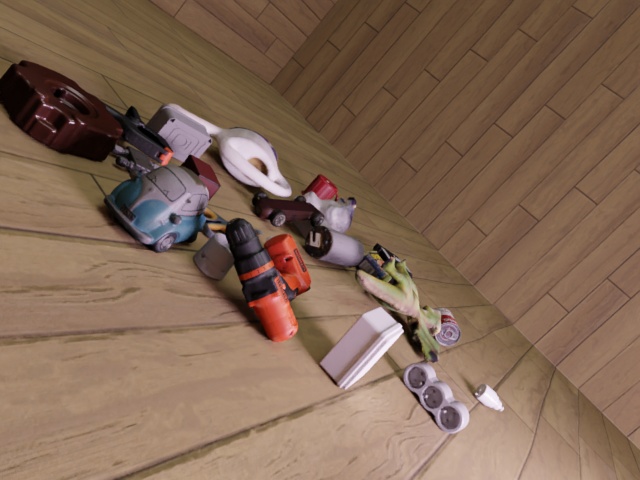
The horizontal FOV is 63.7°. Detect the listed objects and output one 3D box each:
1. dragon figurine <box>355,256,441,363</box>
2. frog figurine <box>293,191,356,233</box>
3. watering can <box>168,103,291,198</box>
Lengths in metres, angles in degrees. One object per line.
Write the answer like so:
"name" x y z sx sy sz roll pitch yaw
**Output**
"dragon figurine" 0.206 0.171 1.193 0.121 0.246 0.409 -41 -18 17
"frog figurine" 0.004 -0.070 1.401 0.160 0.121 0.139 -4 20 -22
"watering can" -0.205 -0.226 1.241 0.345 0.103 0.228 38 13 -17
